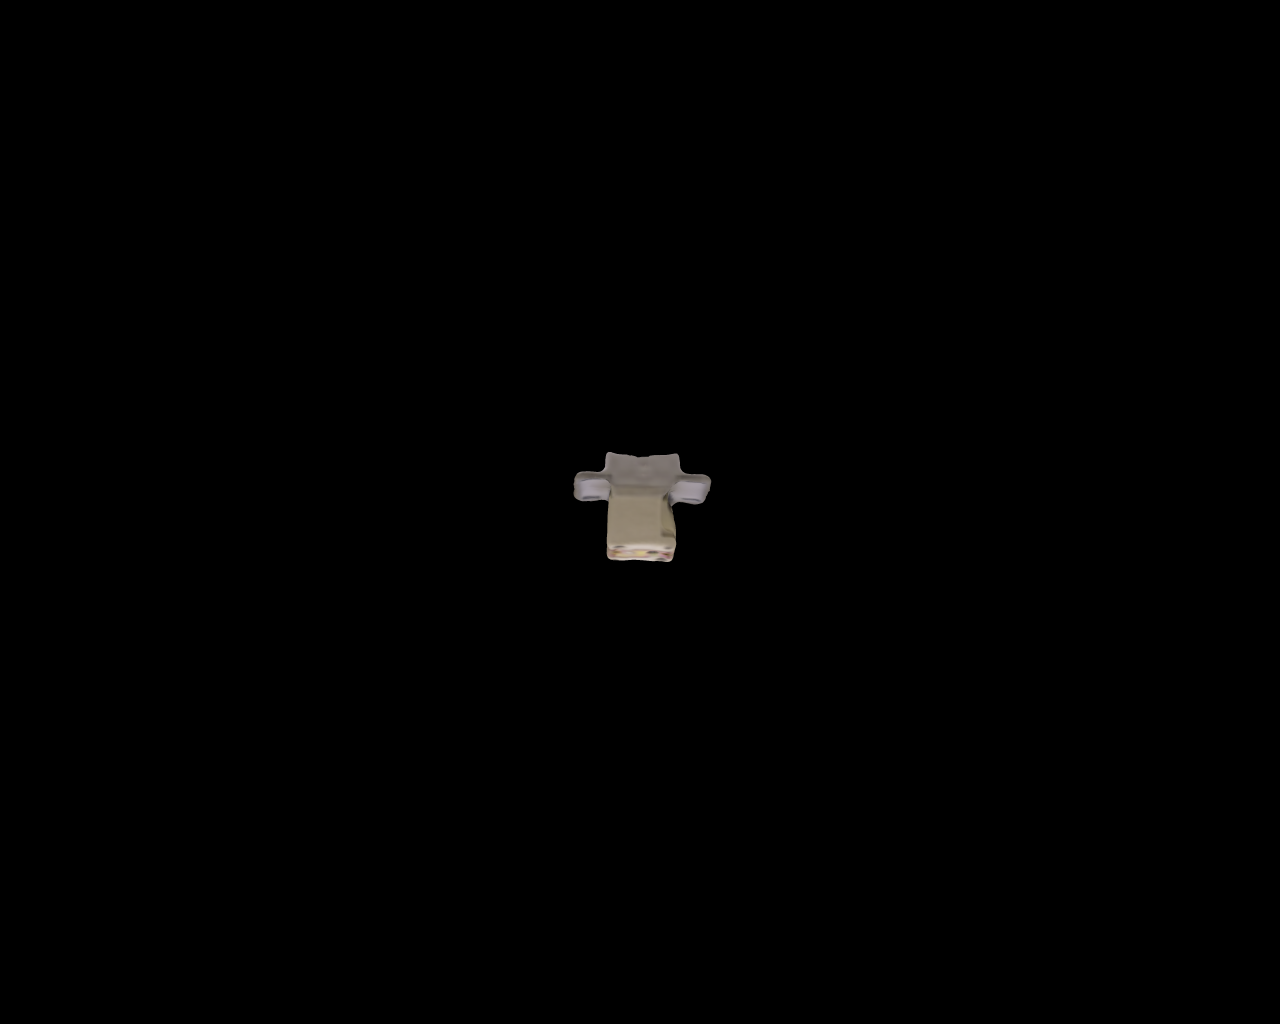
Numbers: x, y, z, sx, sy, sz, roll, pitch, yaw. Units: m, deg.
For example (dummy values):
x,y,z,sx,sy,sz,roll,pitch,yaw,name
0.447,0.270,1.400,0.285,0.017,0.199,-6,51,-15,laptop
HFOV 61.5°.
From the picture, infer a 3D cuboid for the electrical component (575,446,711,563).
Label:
x,y,z,sx,sy,sz,roll,pitch,yaw,name
0.001,-0.003,0.650,0.081,0.064,0.042,1,-19,-2,electrical component
